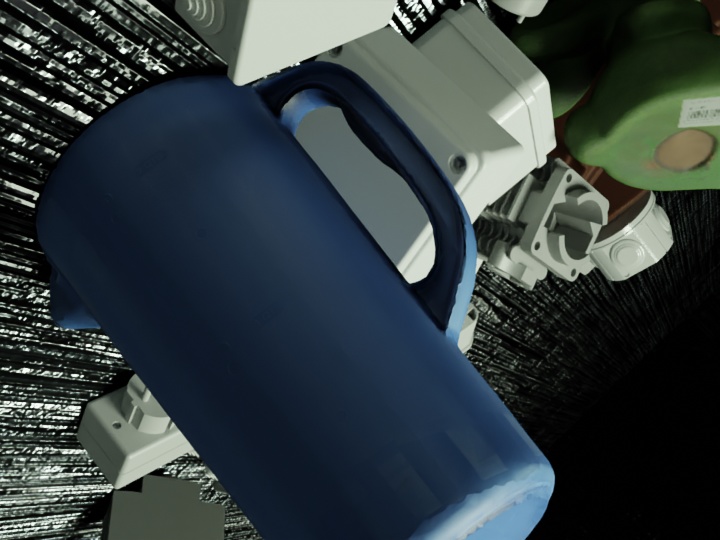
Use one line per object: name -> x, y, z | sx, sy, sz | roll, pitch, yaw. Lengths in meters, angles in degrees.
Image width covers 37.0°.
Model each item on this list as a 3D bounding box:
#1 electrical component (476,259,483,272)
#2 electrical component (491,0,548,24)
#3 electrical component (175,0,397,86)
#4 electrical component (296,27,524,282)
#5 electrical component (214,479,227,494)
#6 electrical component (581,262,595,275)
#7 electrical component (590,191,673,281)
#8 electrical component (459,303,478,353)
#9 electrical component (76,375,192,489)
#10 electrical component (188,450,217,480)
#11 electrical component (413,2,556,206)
electrical component -> 0.050, -0.011, 0.812 | 0.078, 0.057, 0.113 | -30, 157, -31
electrical component -> 0.096, -0.175, 0.585 | 0.040, 0.040, 0.078 | -22, 152, -45
electrical component -> -0.024, -0.133, 0.430 | 0.100, 0.048, 0.099 | -30, 157, -33
electrical component -> 0.011, -0.055, 0.570 | 0.056, 0.108, 0.108 | -19, 150, -53
electrical component -> -0.087, 0.163, 0.909 | 0.083, 0.076, 0.047 | 11, 82, -39
electrical component -> 0.228, -0.049, 1.066 | 0.089, 0.061, 0.150 | -46, 160, 10
electrical component -> 0.232, -0.033, 0.945 | 0.080, 0.051, 0.080 | -36, -162, 14
electrical component -> 0.033, 0.055, 0.886 | 0.113, 0.078, 0.057 | -34, 156, -23
electrical component -> -0.133, 0.089, 0.682 | 0.066, 0.047, 0.076 | -24, 153, -42
electrical component -> -0.081, 0.106, 0.785 | 0.100, 0.048, 0.099 | -38, 144, -12
electrical component -> 0.071, -0.097, 0.643 | 0.057, 0.078, 0.113 | -40, 161, 0
